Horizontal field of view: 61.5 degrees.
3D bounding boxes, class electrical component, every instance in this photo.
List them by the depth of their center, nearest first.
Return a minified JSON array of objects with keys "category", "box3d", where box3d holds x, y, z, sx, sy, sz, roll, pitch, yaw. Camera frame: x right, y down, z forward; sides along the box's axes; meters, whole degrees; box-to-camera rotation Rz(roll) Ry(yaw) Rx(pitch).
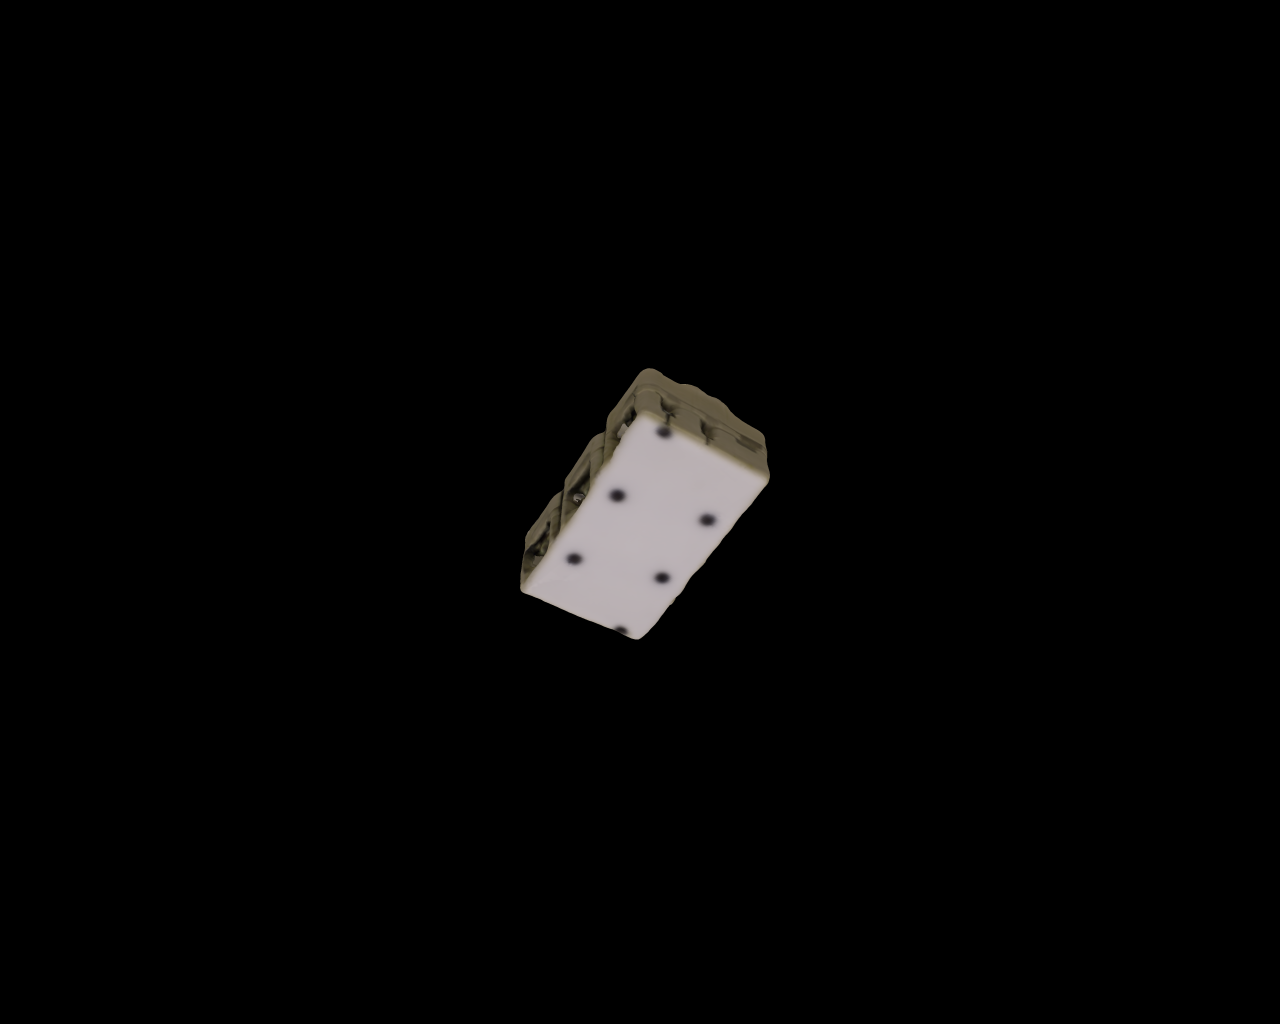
[{"category":"electrical component","box3d":[0.001,-0.003,0.650,0.089,0.150,0.062,27,32,-18]}]
